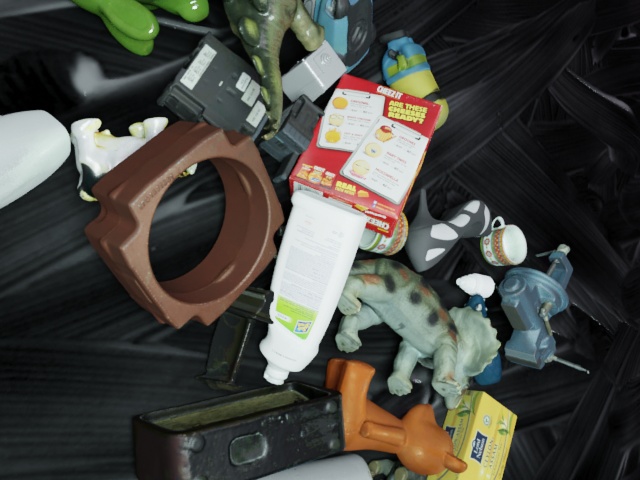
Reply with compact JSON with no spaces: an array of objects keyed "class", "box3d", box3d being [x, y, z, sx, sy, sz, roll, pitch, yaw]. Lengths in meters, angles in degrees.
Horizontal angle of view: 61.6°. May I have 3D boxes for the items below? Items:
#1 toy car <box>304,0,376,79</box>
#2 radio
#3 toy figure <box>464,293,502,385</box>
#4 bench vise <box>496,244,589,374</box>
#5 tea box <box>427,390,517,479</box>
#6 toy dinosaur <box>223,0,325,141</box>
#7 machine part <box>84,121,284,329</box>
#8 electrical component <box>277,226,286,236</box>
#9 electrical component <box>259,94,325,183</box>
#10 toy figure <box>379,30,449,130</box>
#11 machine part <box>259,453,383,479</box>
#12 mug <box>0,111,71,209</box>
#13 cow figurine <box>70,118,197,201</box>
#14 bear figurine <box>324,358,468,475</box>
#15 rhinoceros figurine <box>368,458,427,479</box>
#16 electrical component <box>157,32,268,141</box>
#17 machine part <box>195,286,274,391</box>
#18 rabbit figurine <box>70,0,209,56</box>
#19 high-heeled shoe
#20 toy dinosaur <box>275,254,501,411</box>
[{"class":"toy car","box3d":[0.021,-0.341,0.830,0.103,0.161,0.109,30,65,23]},{"class":"radio","box3d":[-0.089,0.226,0.632,0.229,0.131,0.073,-4,86,-35]},{"class":"toy figure","box3d":[0.278,0.172,0.937,0.058,0.064,0.154,-10,83,-5]},{"class":"bench vise","box3d":[0.424,0.115,1.014,0.223,0.129,0.240,49,63,-19]},{"class":"tea box","box3d":[0.250,0.343,0.879,0.098,0.068,0.169,36,64,-24]},{"class":"toy dinosaur","box3d":[-0.081,-0.317,0.694,0.198,0.105,0.471,26,47,-65]},{"class":"machine part","box3d":[-0.147,-0.018,0.621,0.201,0.087,0.200,-47,137,-27]},{"class":"electrical component","box3d":[-0.001,-0.002,0.772,0.102,0.078,0.045,-5,99,-42]},{"class":"electrical component","box3d":[-0.048,-0.142,0.769,0.047,0.075,0.119,38,66,-23]},{"class":"toy figure","box3d":[0.159,-0.270,0.923,0.082,0.089,0.180,-18,94,-29]},{"class":"machine part","box3d":[-0.018,0.327,0.696,0.243,0.079,0.079,4,79,-33]},{"class":"mug","box3d":[-0.332,-0.097,0.571,0.110,0.080,0.107,36,49,14]},{"class":"cow figurine","box3d":[-0.209,-0.097,0.652,0.167,0.068,0.098,-9,92,-32]},{"class":"bear figurine","box3d":[0.103,0.246,0.741,0.196,0.120,0.132,13,77,-8]},{"class":"rhinoceros figurine","box3d":[0.107,0.410,0.772,0.112,0.073,0.190,32,62,-37]},{"class":"electrical component","box3d":[-0.134,-0.191,0.729,0.134,0.058,0.115,38,64,-23]},{"class":"machine part","box3d":[-0.107,0.122,0.682,0.039,0.084,0.139,35,72,-58]},{"class":"rabbit figurine","box3d":[-0.235,-0.316,0.670,0.170,0.121,0.159,-15,96,-17]},{"class":"high-heeled shoe","box3d":[0.229,0.005,0.903,0.248,0.086,0.145,18,64,-39]},{"class":"toy dinosaur","box3d":[0.124,0.107,0.817,0.404,0.131,0.192,47,42,-8]}]
